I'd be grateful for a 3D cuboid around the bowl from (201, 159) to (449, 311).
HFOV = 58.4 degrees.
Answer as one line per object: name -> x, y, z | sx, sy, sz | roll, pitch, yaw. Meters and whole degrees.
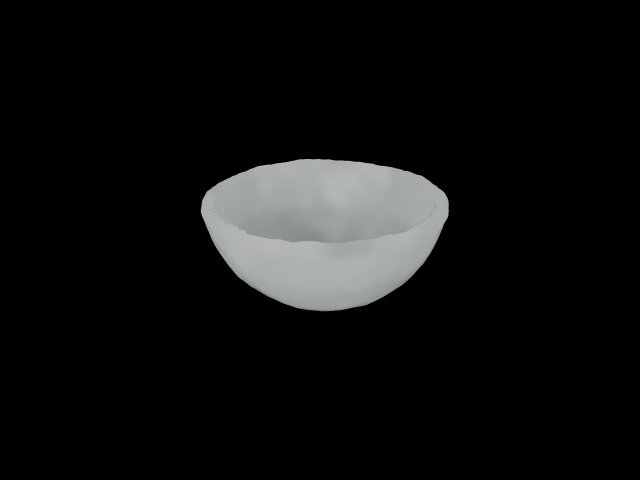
bowl -> 0.004, 0.001, 0.400 | 0.167, 0.075, 0.167 | 0, 25, 0
